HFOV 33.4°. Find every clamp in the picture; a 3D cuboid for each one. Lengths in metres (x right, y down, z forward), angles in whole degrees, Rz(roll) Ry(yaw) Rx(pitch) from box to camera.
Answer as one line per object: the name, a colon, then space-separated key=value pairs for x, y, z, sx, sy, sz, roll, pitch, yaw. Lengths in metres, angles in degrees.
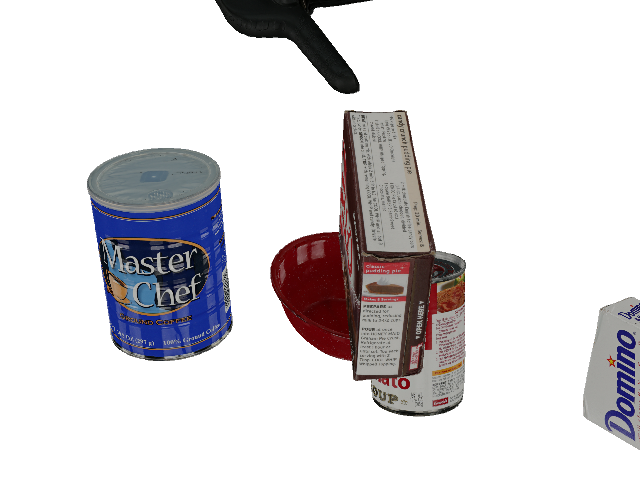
clamp: x=-0.010 y=-0.191 z=0.832 sx=0.172 sy=0.120 sz=0.039 roll=32 pitch=-25 yaw=20

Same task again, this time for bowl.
bowl: x=0.030 y=0.060 z=0.969 sx=0.162 sy=0.055 sz=0.162 roll=9 pitch=33 yaw=-6

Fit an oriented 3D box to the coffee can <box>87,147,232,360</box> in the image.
coffee can: x=-0.126 y=0.010 z=0.855 sx=0.103 sy=0.140 sz=0.103 roll=-2 pitch=29 yaw=1

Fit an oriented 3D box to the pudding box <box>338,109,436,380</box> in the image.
pudding box: x=0.031 y=0.001 z=0.547 sx=0.039 sy=0.090 sz=0.113 roll=-4 pitch=43 yaw=-4

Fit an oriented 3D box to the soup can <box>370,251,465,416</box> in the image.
soup can: x=0.068 y=0.064 z=0.755 sx=0.068 sy=0.102 sz=0.068 roll=-2 pitch=17 yaw=0

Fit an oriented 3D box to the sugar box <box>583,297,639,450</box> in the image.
sugar box: x=0.261 y=0.115 z=0.719 sx=0.048 sy=0.093 sz=0.176 roll=-15 pitch=29 yaw=-38
